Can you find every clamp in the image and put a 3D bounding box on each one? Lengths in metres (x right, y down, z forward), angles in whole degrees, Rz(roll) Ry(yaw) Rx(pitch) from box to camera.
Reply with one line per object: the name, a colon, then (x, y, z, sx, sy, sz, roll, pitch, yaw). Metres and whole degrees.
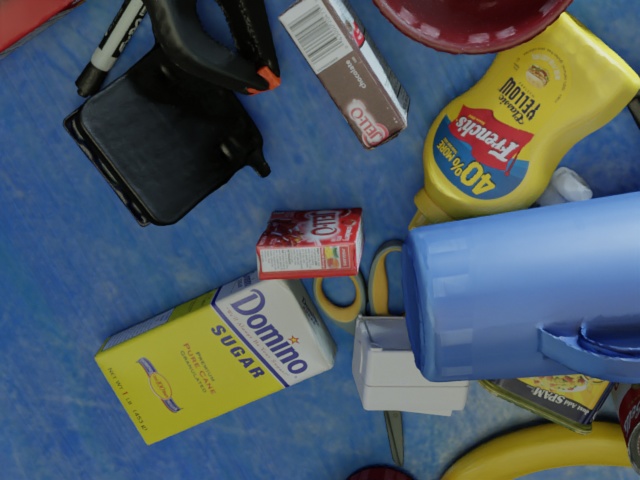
clamp: (-0.093, -0.193, 0.747, 0.036, 0.164, 0.209, -5, 137, 49)

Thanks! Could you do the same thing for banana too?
banana: (0.190, 0.181, 0.875, 0.198, 0.037, 0.069, -6, 110, 10)

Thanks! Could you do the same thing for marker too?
marker: (-0.150, -0.157, 0.802, 0.020, 0.020, 0.121, 35, 111, -6)

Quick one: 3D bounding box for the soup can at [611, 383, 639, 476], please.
soup can: (0.262, 0.133, 0.813, 0.068, 0.102, 0.068, 2, 110, 6)

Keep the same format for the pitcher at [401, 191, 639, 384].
pitcher: (0.183, 0.037, 0.726, 0.243, 0.149, 0.145, -6, 75, -1)

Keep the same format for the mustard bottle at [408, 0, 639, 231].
mustard bottle: (0.130, -0.072, 0.768, 0.192, 0.058, 0.096, -50, 64, 21)

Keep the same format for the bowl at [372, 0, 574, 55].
bowl: (0.105, -0.210, 0.727, 0.162, 0.055, 0.162, 3, 107, 10)

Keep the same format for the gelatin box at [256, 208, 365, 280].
gelatin box: (-0.005, 0.001, 0.805, 0.073, 0.089, 0.030, -2, 108, 8)

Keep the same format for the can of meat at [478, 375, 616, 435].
can of meat: (0.185, 0.090, 0.832, 0.102, 0.057, 0.084, 25, 109, -3)

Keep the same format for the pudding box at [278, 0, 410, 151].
pudding box: (0.020, -0.126, 0.755, 0.039, 0.090, 0.113, -29, 104, 14)

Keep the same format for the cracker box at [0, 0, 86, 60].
cracker box: (-0.262, -0.212, 0.769, 0.214, 0.072, 0.164, -30, 105, 16)

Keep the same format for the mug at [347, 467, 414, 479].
mug: (0.060, 0.243, 0.888, 0.117, 0.081, 0.093, -6, 110, 12)

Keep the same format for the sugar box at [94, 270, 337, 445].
sugar box: (-0.084, 0.092, 0.873, 0.176, 0.048, 0.093, -25, 105, 16)

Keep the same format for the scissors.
scissors: (0.035, 0.093, 0.872, 0.096, 0.016, 0.202, 8, 110, 2)
